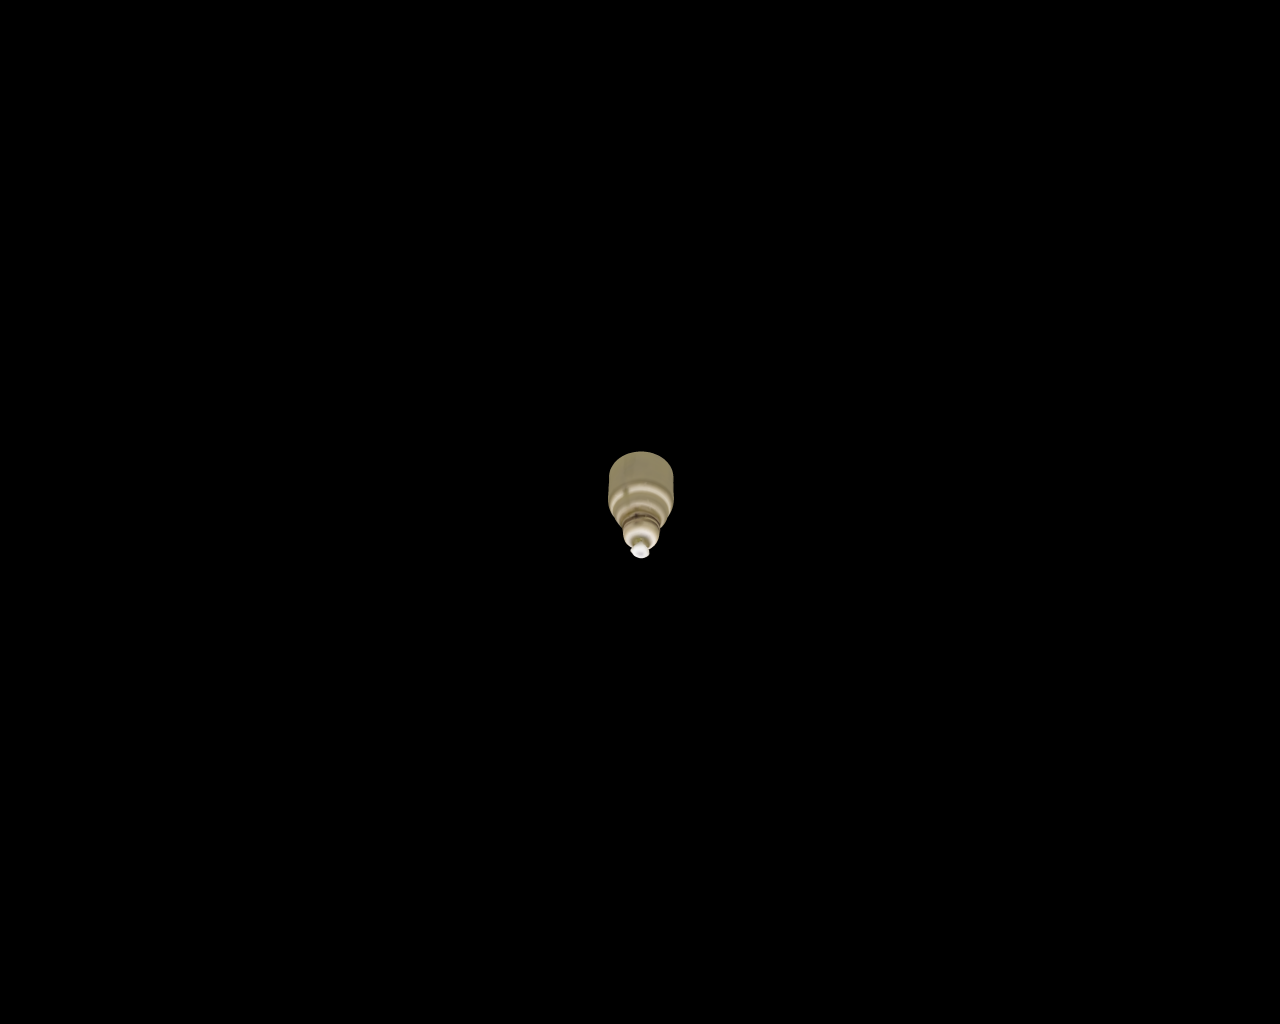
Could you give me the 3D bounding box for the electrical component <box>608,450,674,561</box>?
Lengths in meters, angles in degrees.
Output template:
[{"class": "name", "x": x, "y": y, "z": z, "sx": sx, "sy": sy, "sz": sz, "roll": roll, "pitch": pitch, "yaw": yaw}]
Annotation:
[{"class": "electrical component", "x": 0.001, "y": -0.003, "z": 0.650, "sx": 0.040, "sy": 0.040, "sz": 0.078, "roll": 0, "pitch": 43, "yaw": 0}]
